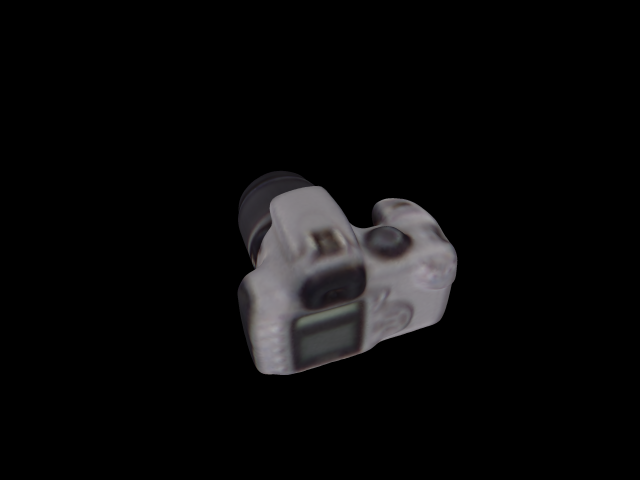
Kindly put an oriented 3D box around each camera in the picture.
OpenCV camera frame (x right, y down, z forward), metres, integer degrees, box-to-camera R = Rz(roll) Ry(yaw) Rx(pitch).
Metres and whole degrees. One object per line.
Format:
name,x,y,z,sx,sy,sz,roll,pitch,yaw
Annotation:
camera,0.004,0.001,0.400,0.143,0.101,0.136,-15,46,-15
